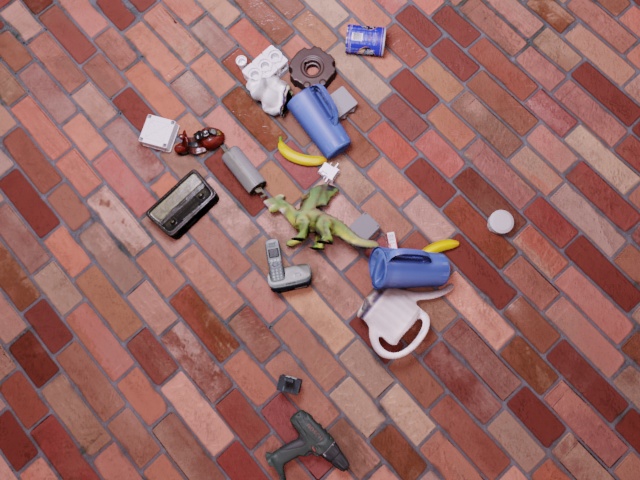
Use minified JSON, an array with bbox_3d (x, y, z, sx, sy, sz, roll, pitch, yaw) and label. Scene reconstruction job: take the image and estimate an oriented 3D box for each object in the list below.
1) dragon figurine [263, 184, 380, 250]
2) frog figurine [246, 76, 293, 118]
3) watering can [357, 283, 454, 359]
[{"bbox_3d":[0.005,-0.087,1.733,0.410,0.247,0.120,4,-23,10],"label":"dragon figurine"},{"bbox_3d":[-0.182,-0.519,1.836,0.160,0.134,0.125,21,39,12],"label":"frog figurine"},{"bbox_3d":[0.269,0.218,1.678,0.226,0.352,0.102,38,-23,11],"label":"watering can"}]
